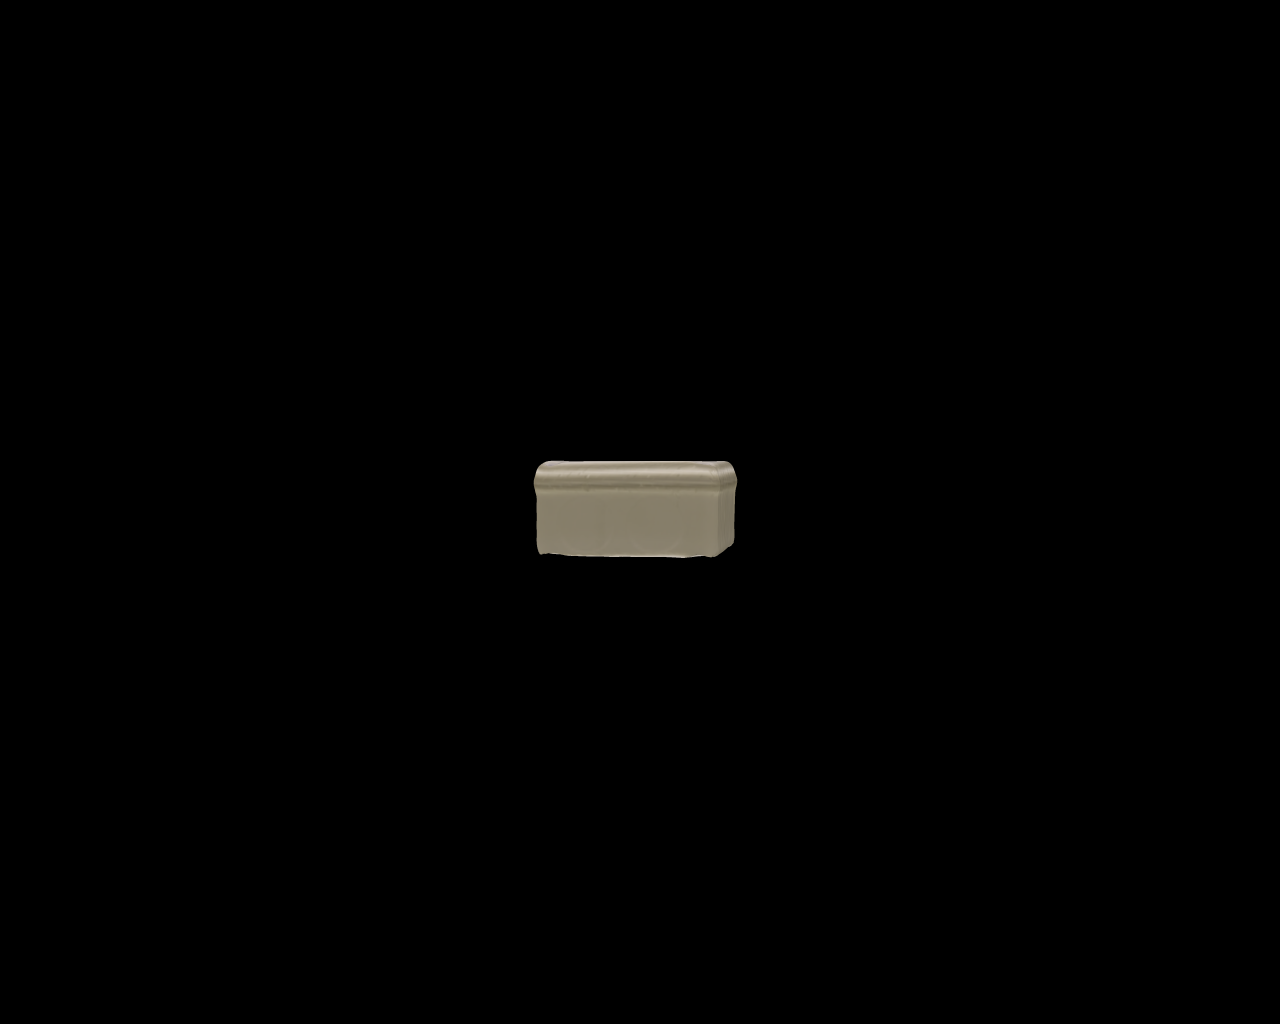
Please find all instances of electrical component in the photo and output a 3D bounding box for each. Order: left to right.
[{"bbox_3d":[0.001,-0.003,0.650,0.109,0.056,0.109,1,3,11],"label":"electrical component"}]
